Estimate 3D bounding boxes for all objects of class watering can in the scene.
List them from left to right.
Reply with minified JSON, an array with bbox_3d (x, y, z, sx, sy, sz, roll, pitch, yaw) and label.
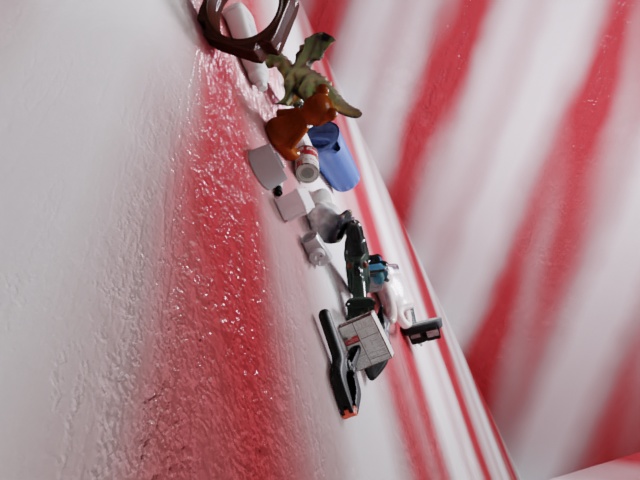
[{"bbox_3d":[0.233,0.179,1.663,0.227,0.103,0.345,68,14,15],"label":"watering can"}]

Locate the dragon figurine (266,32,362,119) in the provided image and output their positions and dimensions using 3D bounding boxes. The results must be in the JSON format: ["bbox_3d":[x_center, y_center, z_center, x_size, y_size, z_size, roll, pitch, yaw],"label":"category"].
[{"bbox_3d":[-0.023,-0.502,1.535,0.122,0.412,0.241,0,105,-59],"label":"dragon figurine"}]

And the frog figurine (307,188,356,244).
[{"bbox_3d":[0.004,-0.068,1.344,0.161,0.122,0.137,32,11,24],"label":"frog figurine"}]
